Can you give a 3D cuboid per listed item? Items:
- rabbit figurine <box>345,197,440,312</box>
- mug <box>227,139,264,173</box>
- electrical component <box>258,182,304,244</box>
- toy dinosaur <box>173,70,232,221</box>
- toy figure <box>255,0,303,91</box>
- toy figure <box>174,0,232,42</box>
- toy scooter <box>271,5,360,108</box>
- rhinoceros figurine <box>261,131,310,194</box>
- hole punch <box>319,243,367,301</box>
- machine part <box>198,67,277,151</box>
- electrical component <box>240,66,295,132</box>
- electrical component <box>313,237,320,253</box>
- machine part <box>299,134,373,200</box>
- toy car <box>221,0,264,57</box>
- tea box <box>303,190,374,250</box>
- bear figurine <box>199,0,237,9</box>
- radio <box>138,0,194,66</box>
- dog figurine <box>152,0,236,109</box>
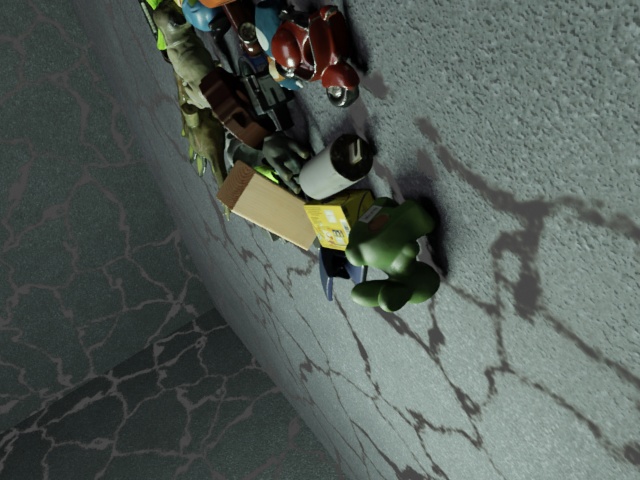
[{"bbox_3d":[0.125,0.040,0.823,0.170,0.159,0.121,51,155,-25],"label":"rabbit figurine"},{"bbox_3d":[-0.190,-0.198,1.299,0.080,0.109,0.107,23,-167,-28],"label":"mug"},{"bbox_3d":[-0.086,-0.059,1.215,0.058,0.115,0.134,30,144,58],"label":"electrical component"},{"bbox_3d":[-0.277,-0.261,1.294,0.198,0.105,0.472,100,155,-50],"label":"toy dinosaur"},{"bbox_3d":[-0.067,-0.314,0.887,0.064,0.058,0.154,-84,-15,-46],"label":"toy figure"},{"bbox_3d":[-0.239,-0.473,1.046,0.180,0.089,0.082,47,145,10],"label":"toy figure"},{"bbox_3d":[-0.010,-0.280,0.764,0.184,0.075,0.135,42,155,33],"label":"toy scooter"},{"bbox_3d":[-0.067,-0.148,1.046,0.112,0.073,0.190,34,176,10],"label":"rhinoceros figurine"},{"bbox_3d":[0.031,0.054,1.136,0.116,0.092,0.142,53,164,29],"label":"hole punch"},{"bbox_3d":[-0.156,-0.258,1.056,0.179,0.056,0.179,47,-163,-19],"label":"machine part"},{"bbox_3d":[-0.088,-0.260,0.992,0.119,0.075,0.048,62,162,-18],"label":"electrical component"},{"bbox_3d":[-0.003,-0.004,1.228,0.094,0.021,0.063,62,161,-10],"label":"electrical component"},{"bbox_3d":[0.024,-0.119,0.910,0.079,0.079,0.243,61,160,-5],"label":"machine part"},{"bbox_3d":[-0.156,-0.422,0.952,0.202,0.053,0.089,62,180,-5],"label":"toy car"},{"bbox_3d":[0.045,-0.037,0.991,0.170,0.068,0.098,14,131,66],"label":"tea box"},{"bbox_3d":[-0.169,-0.469,0.827,0.132,0.120,0.195,20,131,56],"label":"bear figurine"},{"bbox_3d":[-0.371,-0.538,1.281,0.131,0.073,0.229,33,148,51],"label":"radio"},{"bbox_3d":[-0.271,-0.385,1.121,0.172,0.121,0.190,46,171,33],"label":"dog figurine"}]
